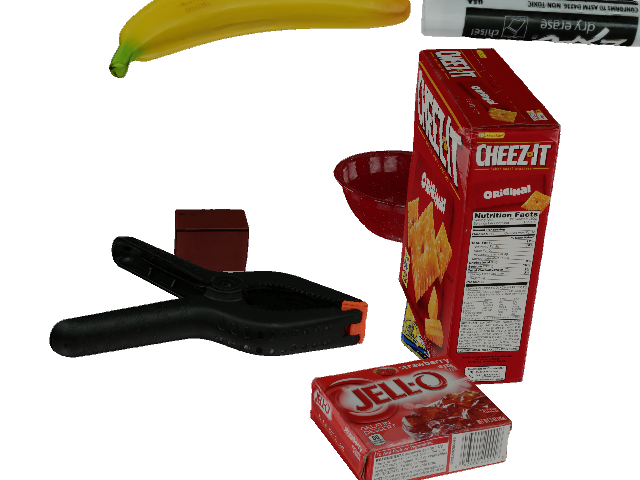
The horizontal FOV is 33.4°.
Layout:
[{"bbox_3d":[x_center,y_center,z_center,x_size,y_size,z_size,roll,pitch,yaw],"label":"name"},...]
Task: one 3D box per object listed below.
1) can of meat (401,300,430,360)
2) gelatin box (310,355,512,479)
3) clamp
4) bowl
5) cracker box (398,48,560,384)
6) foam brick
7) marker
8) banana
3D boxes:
[{"bbox_3d":[0.141,0.098,1.234,0.057,0.084,0.102,-18,40,-31],"label":"can of meat"},{"bbox_3d":[0.048,0.098,0.587,0.089,0.030,0.073,-6,26,-23],"label":"gelatin box"},{"bbox_3d":[-0.073,0.042,0.762,0.210,0.036,0.164,4,24,-4],"label":"clamp"},{"bbox_3d":[0.092,-0.039,1.076,0.162,0.055,0.162,4,23,-2],"label":"bowl"},{"bbox_3d":[0.113,-0.021,0.825,0.072,0.214,0.164,-3,29,-8],"label":"cracker box"},{"bbox_3d":[-0.118,0.000,1.145,0.078,0.051,0.053,0,26,-8],"label":"foam brick"},{"bbox_3d":[0.099,-0.083,0.403,0.121,0.020,0.020,4,0,2],"label":"marker"},{"bbox_3d":[-0.044,-0.140,0.674,0.197,0.070,0.037,-16,-35,-16],"label":"banana"}]
